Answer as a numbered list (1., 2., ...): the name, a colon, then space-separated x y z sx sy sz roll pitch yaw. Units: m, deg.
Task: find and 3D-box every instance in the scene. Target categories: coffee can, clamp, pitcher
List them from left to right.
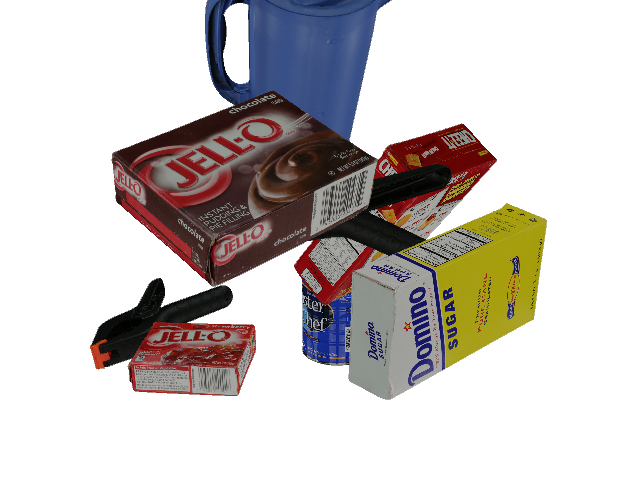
1. clamp: -0.177 0.087 1.167 0.120 0.039 0.171 -6 24 31
2. pitcher: -0.026 -0.176 1.107 0.149 0.243 0.144 29 50 19
3. coffee can: 0.024 0.093 1.522 0.103 0.140 0.103 0 21 0
4. clamp: 0.021 -0.033 0.982 0.210 0.036 0.164 7 31 15

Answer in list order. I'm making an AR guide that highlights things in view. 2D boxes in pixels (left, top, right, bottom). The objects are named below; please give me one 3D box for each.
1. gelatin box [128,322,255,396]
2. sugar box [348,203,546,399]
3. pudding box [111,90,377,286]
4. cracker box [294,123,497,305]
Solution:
1. gelatin box: -0.102 0.094 0.866 0.089 0.030 0.073 1 22 8
2. sugar box: 0.097 0.043 0.792 0.048 0.093 0.175 23 34 38
3. pudding box: -0.040 -0.032 0.571 0.113 0.039 0.090 -25 48 -34
4. cracker box: 0.084 -0.032 1.248 0.163 0.072 0.214 -22 -23 -50
